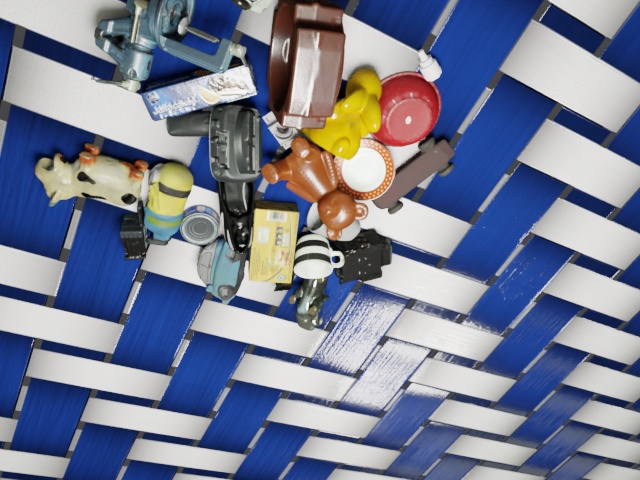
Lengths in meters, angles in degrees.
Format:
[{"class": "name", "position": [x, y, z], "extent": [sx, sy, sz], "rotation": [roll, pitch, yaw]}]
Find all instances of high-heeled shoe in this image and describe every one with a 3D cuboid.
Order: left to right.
[{"class": "high-heeled shoe", "position": [-0.164, -0.097, 1.064], "extent": [0.086, 0.145, 0.248], "rotation": [-3, 123, -8]}]

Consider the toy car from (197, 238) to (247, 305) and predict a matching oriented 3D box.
[{"class": "toy car", "position": [-0.221, 0.056, 1.196], "extent": [0.103, 0.109, 0.161], "rotation": [13, 115, 3]}]

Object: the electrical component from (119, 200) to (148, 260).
[{"class": "electrical component", "position": [-0.389, -0.024, 1.124], "extent": [0.048, 0.075, 0.119], "rotation": [-3, 130, -9]}]

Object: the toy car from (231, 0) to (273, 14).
[{"class": "toy car", "position": [-0.161, -0.450, 0.871], "extent": [0.201, 0.056, 0.073], "rotation": [30, 121, -25]}]

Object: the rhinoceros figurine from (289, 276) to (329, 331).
[{"class": "rhinoceros figurine", "position": [-0.021, 0.130, 1.284], "extent": [0.073, 0.112, 0.190], "rotation": [17, 110, 14]}]

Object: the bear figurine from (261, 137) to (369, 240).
[{"class": "bear figurine", "position": [-0.004, -0.095, 1.067], "extent": [0.120, 0.132, 0.196], "rotation": [-34, 83, 24]}]

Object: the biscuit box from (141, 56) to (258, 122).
[{"class": "biscuit box", "position": [-0.219, -0.275, 0.980], "extent": [0.203, 0.063, 0.059], "rotation": [-16, 125, 1]}]

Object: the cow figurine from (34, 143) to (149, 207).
[{"class": "cow figurine", "position": [-0.449, -0.116, 1.046], "extent": [0.195, 0.086, 0.127], "rotation": [15, 115, -20]}]

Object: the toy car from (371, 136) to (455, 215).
[{"class": "toy car", "position": [0.196, -0.139, 1.155], "extent": [0.202, 0.053, 0.089], "rotation": [-39, 102, 16]}]

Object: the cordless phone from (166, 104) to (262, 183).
[{"class": "cordless phone", "position": [-0.204, -0.181, 1.010], "extent": [0.184, 0.089, 0.146], "rotation": [1, 95, 9]}]

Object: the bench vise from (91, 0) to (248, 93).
[{"class": "bench vise", "position": [-0.242, -0.329, 0.882], "extent": [0.241, 0.129, 0.223], "rotation": [23, 98, 3]}]

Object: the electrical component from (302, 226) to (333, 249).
[{"class": "electrical component", "position": [-0.003, -0.004, 1.237], "extent": [0.094, 0.021, 0.063], "rotation": [13, 123, -19]}]

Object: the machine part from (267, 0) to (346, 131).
[{"class": "machine part", "position": [-0.027, -0.300, 0.904], "extent": [0.087, 0.201, 0.201], "rotation": [-1, 120, -16]}]

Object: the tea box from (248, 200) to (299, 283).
[{"class": "tea box", "position": [-0.103, 0.004, 1.175], "extent": [0.098, 0.068, 0.169], "rotation": [6, 111, -10]}]

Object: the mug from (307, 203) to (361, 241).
[{"class": "mug", "position": [0.043, -0.049, 1.182], "extent": [0.107, 0.081, 0.109], "rotation": [24, 120, -36]}]

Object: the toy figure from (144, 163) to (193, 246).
[{"class": "toy figure", "position": [-0.312, -0.074, 1.099], "extent": [0.089, 0.082, 0.180], "rotation": [-1, 121, -26]}]

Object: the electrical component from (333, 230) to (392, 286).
[{"class": "electrical component", "position": [0.101, 0.040, 1.253], "extent": [0.134, 0.058, 0.114], "rotation": [-14, 134, -9]}]

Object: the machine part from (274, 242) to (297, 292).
[{"class": "machine part", "position": [-0.079, 0.061, 1.261], "extent": [0.084, 0.039, 0.138], "rotation": [0, 124, -16]}]

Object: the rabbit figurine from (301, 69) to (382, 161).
[{"class": "rabbit figurine", "position": [0.055, -0.245, 1.012], "extent": [0.122, 0.162, 0.173], "rotation": [31, 98, -14]}]
